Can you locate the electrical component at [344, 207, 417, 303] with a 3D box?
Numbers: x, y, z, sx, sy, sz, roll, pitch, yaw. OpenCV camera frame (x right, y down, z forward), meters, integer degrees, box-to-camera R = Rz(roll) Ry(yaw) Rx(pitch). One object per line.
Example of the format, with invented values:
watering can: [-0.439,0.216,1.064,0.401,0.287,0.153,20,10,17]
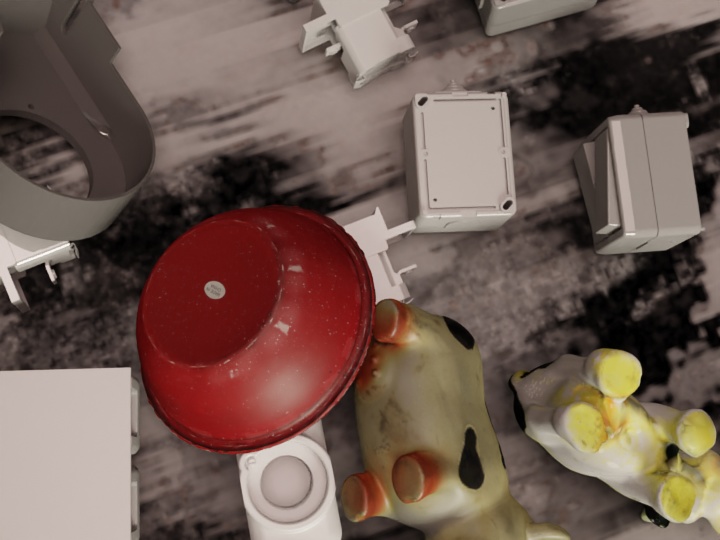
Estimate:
electrical component: [0.000,0.000,0.690,0.081,0.042,0.063,-21,84,-9]

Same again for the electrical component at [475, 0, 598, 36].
electrical component: [0.111,-0.202,0.732,0.096,0.061,0.061,-16,81,-2]

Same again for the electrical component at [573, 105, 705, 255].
electrical component: [0.180,-0.062,0.710,0.061,0.061,0.096,-4,80,-7]

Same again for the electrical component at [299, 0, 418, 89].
electrical component: [0.003,-0.160,0.719,0.081,0.042,0.063,-27,86,-9]

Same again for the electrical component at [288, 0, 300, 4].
electrical component: [-0.041,-0.227,0.721,0.096,0.061,0.061,-41,86,-3]

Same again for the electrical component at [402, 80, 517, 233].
electrical component: [0.062,-0.074,0.700,0.062,0.061,0.096,-2,80,-6]

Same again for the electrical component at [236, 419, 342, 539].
electrical component: [-0.045,0.128,0.653,0.054,0.059,0.095,-10,81,-8]

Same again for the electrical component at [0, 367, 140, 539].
electrical component: [-0.227,0.115,0.636,0.186,0.060,0.105,-1,80,-6]

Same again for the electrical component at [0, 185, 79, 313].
electrical component: [-0.214,-0.019,0.672,0.064,0.042,0.081,-23,84,-13]
